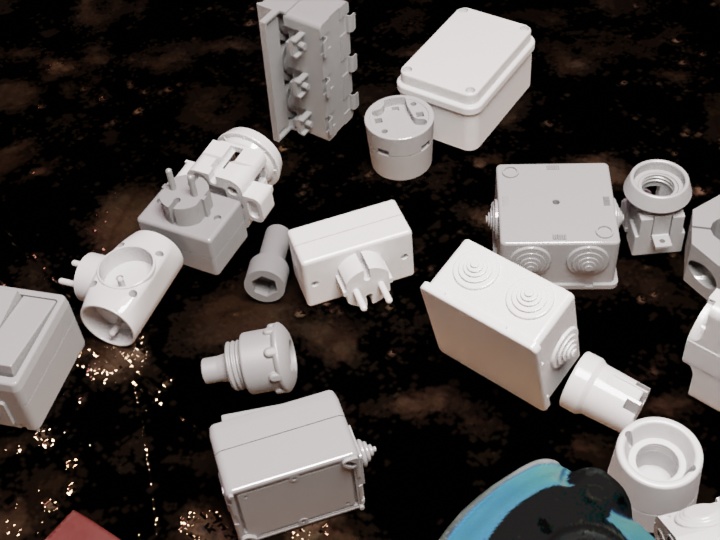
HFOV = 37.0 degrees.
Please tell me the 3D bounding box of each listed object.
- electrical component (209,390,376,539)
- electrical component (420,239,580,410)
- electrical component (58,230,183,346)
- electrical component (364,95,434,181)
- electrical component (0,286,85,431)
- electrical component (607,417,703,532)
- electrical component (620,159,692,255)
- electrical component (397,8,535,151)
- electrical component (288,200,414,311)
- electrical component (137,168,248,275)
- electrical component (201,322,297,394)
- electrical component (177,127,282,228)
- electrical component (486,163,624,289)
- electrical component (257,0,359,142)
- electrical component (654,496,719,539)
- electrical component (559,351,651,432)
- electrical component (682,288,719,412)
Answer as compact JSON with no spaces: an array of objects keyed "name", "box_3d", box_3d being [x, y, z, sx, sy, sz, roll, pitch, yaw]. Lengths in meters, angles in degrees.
[{"name":"electrical component","box_3d":[-0.039,0.116,0.660,0.096,0.061,0.061,-16,48,-9]},{"name":"electrical component","box_3d":[0.094,0.035,0.699,0.100,0.099,0.048,30,69,28]},{"name":"electrical component","box_3d":[-0.181,0.009,0.785,0.079,0.044,0.077,12,50,17]},{"name":"electrical component","box_3d":[0.033,-0.105,0.867,0.055,0.047,0.055,-3,47,3]},{"name":"electrical component","box_3d":[-0.239,0.061,0.730,0.062,0.061,0.096,8,49,12]},{"name":"electrical component","box_3d":[0.177,0.121,0.644,0.055,0.047,0.055,-3,47,3]},{"name":"electrical component","box_3d":[0.216,-0.047,0.789,0.048,0.055,0.066,-5,47,1]},{"name":"electrical component","box_3d":[0.090,-0.163,0.908,0.078,0.057,0.113,23,54,24]},{"name":"electrical component","box_3d":[0.000,0.000,0.773,0.083,0.047,0.075,-17,48,-10]},{"name":"electrical component","box_3d":[-0.128,-0.045,0.807,0.066,0.076,0.047,17,51,20]},{"name":"electrical component","box_3d":[-0.075,0.063,0.726,0.062,0.048,0.048,-11,47,5]},{"name":"electrical component","box_3d":[-0.097,-0.074,0.845,0.078,0.058,0.057,17,54,20]},{"name":"electrical component","box_3d":[0.142,-0.034,0.789,0.100,0.048,0.099,0,48,5]},{"name":"electrical component","box_3d":[-0.041,-0.169,0.882,0.063,0.121,0.078,25,54,22]},{"name":"electrical component","box_3d":[0.196,0.164,0.582,0.051,0.080,0.080,-14,47,0]},{"name":"electrical component","box_3d":[0.158,0.080,0.690,0.046,0.040,0.040,28,55,20]},{"name":"electrical component","box_3d":[0.242,0.048,0.677,0.056,0.089,0.050,31,57,29]}]
